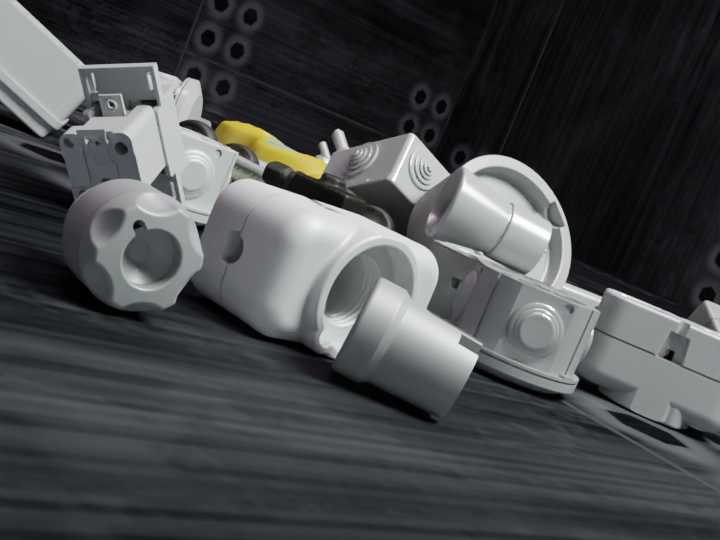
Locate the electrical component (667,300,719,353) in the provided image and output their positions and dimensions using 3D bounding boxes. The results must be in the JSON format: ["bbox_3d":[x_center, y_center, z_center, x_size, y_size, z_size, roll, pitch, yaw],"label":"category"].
[{"bbox_3d":[0.236,0.073,0.708,0.047,0.065,0.076,20,36,-19],"label":"electrical component"}]

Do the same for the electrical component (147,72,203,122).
[{"bbox_3d":[-0.155,-0.113,0.829,0.051,0.080,0.080,17,7,-1],"label":"electrical component"}]

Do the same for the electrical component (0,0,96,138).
[{"bbox_3d":[-0.253,-0.156,0.793,0.113,0.057,0.078,44,1,-15],"label":"electrical component"}]

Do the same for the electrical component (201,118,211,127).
[{"bbox_3d":[-0.185,-0.125,0.946,0.056,0.050,0.089,26,8,27],"label":"electrical component"}]

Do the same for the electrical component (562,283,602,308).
[{"bbox_3d":[0.157,0.038,0.774,0.083,0.047,0.075,21,7,-13],"label":"electrical component"}]

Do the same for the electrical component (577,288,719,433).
[{"bbox_3d":[0.182,0.057,0.646,0.095,0.059,0.054,23,7,10],"label":"electrical component"}]

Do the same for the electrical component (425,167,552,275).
[{"bbox_3d":[0.076,-0.025,0.614,0.065,0.044,0.044,27,6,-10],"label":"electrical component"}]

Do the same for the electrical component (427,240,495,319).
[{"bbox_3d":[0.061,0.014,0.643,0.055,0.047,0.055,22,7,-3],"label":"electrical component"}]

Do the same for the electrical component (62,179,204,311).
[{"bbox_3d":[-0.086,-0.012,0.387,0.043,0.043,0.062,18,6,-36],"label":"electrical component"}]

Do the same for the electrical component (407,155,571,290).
[{"bbox_3d":[0.082,-0.017,0.725,0.108,0.108,0.060,19,-23,-27],"label":"electrical component"}]

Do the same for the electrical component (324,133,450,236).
[{"bbox_3d":[0.025,-0.050,0.784,0.100,0.048,0.100,-8,-42,45],"label":"electrical component"}]

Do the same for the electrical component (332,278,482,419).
[{"bbox_3d":[0.018,0.031,0.410,0.046,0.040,0.040,28,7,1],"label":"electrical component"}]

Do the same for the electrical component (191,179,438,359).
[{"bbox_3d":[-0.015,0.003,0.459,0.095,0.053,0.059,15,9,-46],"label":"electrical component"}]

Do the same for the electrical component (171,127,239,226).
[{"bbox_3d":[-0.117,-0.062,0.653,0.080,0.051,0.080,22,6,-3],"label":"electrical component"}]

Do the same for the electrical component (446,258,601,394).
[{"bbox_3d":[0.086,0.030,0.579,0.080,0.051,0.080,22,6,-3],"label":"electrical component"}]

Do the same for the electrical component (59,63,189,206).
[{"bbox_3d":[-0.121,-0.062,0.554,0.042,0.081,0.063,-1,30,12],"label":"electrical component"}]

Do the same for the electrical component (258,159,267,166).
[{"bbox_3d":[-0.080,-0.062,0.818,0.077,0.043,0.079,22,6,-4],"label":"electrical component"}]
